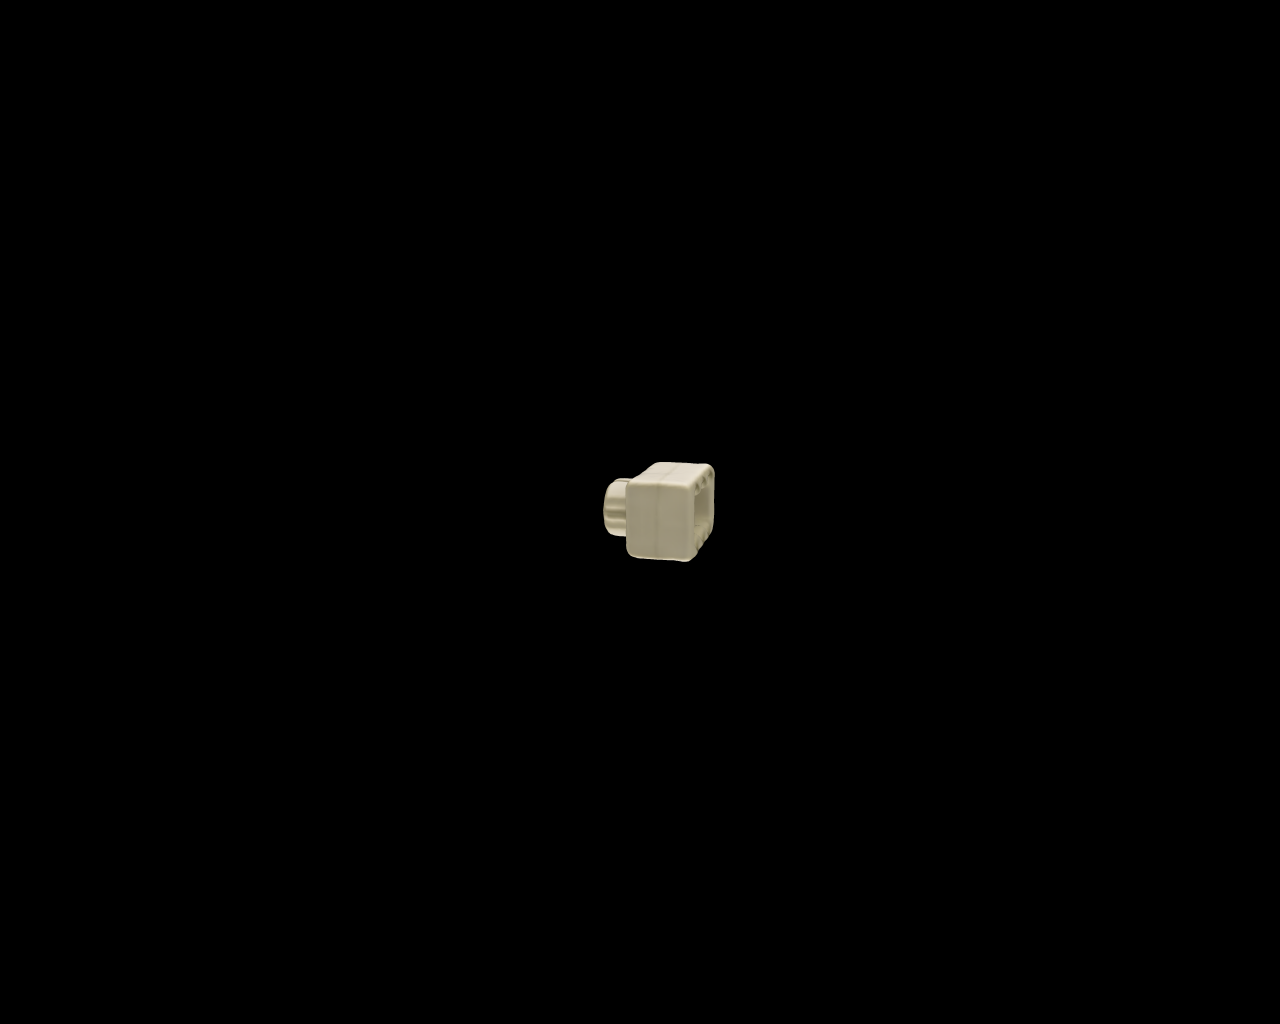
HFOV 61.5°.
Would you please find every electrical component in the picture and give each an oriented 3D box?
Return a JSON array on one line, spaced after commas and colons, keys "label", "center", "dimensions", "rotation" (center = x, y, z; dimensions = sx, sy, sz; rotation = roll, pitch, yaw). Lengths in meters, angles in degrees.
[{"label": "electrical component", "center": [0.001, -0.003, 0.650], "dimensions": [0.077, 0.047, 0.066], "rotation": [4, 15, 15]}]
